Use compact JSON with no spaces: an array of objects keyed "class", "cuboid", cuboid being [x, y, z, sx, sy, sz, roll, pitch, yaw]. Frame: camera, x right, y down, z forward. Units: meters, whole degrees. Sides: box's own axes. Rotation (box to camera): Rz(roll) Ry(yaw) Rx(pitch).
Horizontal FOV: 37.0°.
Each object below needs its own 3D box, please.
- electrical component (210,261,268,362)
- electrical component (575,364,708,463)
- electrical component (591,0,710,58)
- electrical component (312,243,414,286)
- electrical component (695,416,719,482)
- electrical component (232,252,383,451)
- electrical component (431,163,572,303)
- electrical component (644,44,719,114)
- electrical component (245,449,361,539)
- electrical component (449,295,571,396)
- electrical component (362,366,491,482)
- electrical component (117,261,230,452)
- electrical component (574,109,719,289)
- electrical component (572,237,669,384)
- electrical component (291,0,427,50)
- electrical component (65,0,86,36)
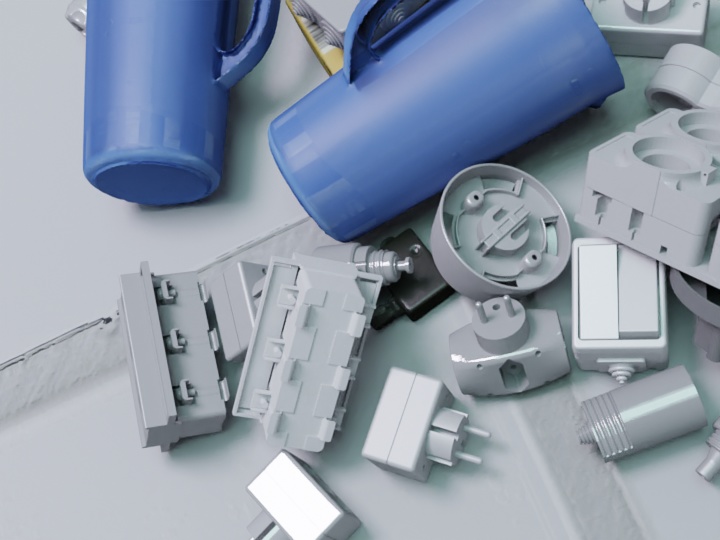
[{"class":"electrical component","cuboid":[-0.065,0.024,0.791,0.077,0.047,0.065,-35,60,35]},{"class":"electrical component","cuboid":[0.182,0.097,0.710,0.081,0.043,0.043,-22,65,7]},{"class":"electrical component","cuboid":[0.214,-0.197,0.796,0.083,0.075,0.047,8,72,19]},{"class":"electrical component","cuboid":[0.000,0.000,0.778,0.078,0.040,0.040,-5,68,21]},{"class":"electrical component","cuboid":[0.241,0.110,0.693,0.061,0.035,0.035,-47,65,-2]},{"class":"electrical component","cuboid":[-0.035,0.058,0.740,0.079,0.063,0.121,10,110,-15]},{"class":"electrical component","cuboid":[0.098,-0.025,0.758,0.099,0.064,0.099,3,71,-9]},{"class":"electrical component","cuboid":[0.282,-0.127,0.763,0.138,0.052,0.073,29,80,24]},{"class":"electrical component","cuboid":[-0.052,0.177,0.745,0.076,0.047,0.066,-46,64,-4]},{"class":"electrical component","cuboid":[0.099,0.045,0.736,0.077,0.079,0.043,-14,45,11]},{"class":"electrical component","cuboid":[0.051,0.112,0.740,0.077,0.047,0.065,15,75,20]},{"class":"electrical component","cuboid":[-0.140,0.063,0.802,0.063,0.078,0.121,-7,64,-18]},{"class":"electrical component","cuboid":[0.248,-0.040,0.687,0.105,0.060,0.186,-28,44,-37]},{"class":"electrical component","cuboid":[0.176,0.028,0.728,0.062,0.061,0.096,-2,69,16]},{"class":"electrical component","cuboid":[-0.002,-0.218,0.806,0.100,0.048,0.099,-43,64,-2]},{"class":"electrical component","cuboid":[-0.230,-0.237,0.960,0.043,0.043,0.062,32,80,24]}]
